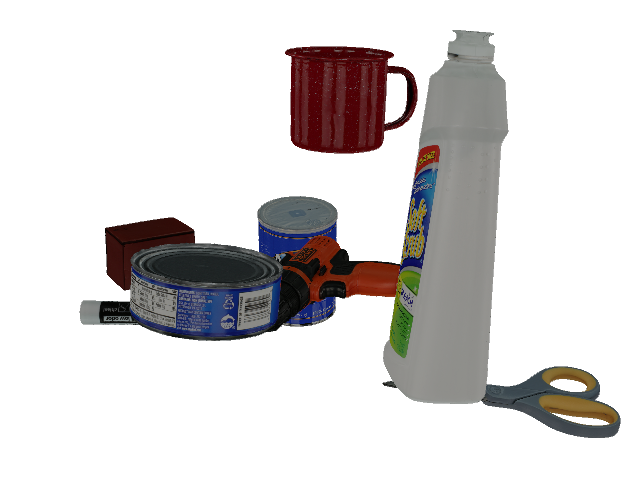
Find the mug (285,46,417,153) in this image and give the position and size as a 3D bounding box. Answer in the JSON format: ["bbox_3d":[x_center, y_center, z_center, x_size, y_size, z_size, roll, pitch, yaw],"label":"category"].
[{"bbox_3d":[0.027,-0.122,0.922,0.117,0.081,0.093,-3,17,-14],"label":"mug"}]

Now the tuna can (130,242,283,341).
[{"bbox_3d":[-0.065,0.028,0.606,0.086,0.034,0.086,5,14,-1],"label":"tuna can"}]

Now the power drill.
[{"bbox_3d":[0.034,0.055,1.150,0.188,0.057,0.184,9,29,21],"label":"power drill"}]

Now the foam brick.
[{"bbox_3d":[-0.172,0.012,1.076,0.078,0.051,0.053,-10,22,-28],"label":"foam brick"}]

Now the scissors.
[{"bbox_3d":[0.162,0.127,0.938,0.202,0.016,0.096,14,29,12],"label":"scissors"}]

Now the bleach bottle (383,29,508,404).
[{"bbox_3d":[0.091,-0.019,0.745,0.068,0.251,0.102,3,13,-7],"label":"bleach bottle"}]

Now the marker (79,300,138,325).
[{"bbox_3d":[-0.123,0.056,0.818,0.121,0.020,0.020,0,0,4],"label":"marker"}]

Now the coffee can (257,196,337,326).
[{"bbox_3d":[-0.030,0.026,1.390,0.103,0.140,0.103,0,26,0],"label":"coffee can"}]
